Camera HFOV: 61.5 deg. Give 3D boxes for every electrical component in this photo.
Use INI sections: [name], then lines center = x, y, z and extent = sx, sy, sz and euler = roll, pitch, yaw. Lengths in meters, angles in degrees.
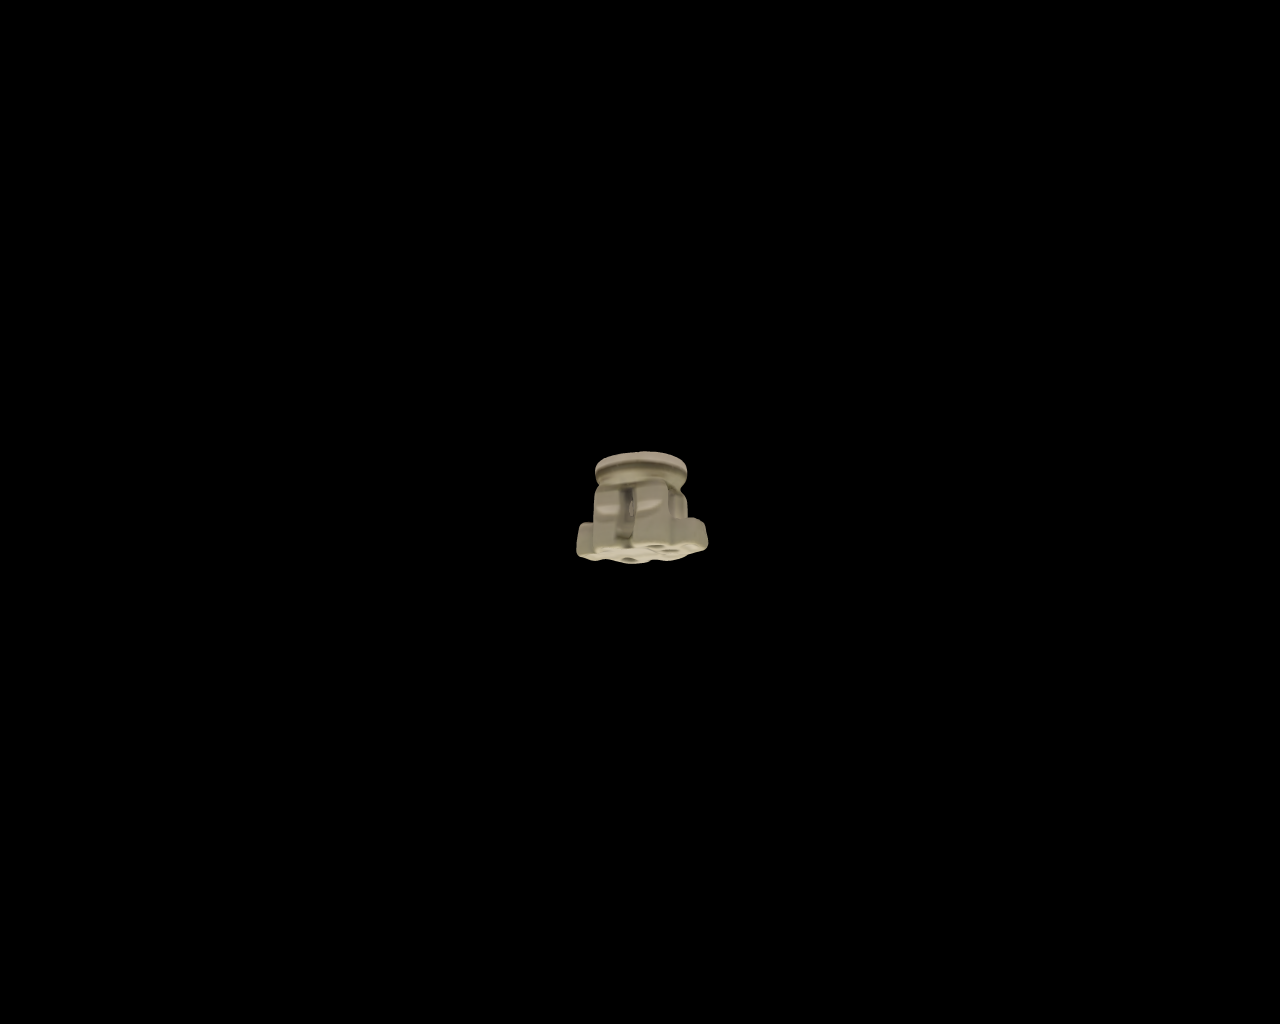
[electrical component]
center = 0.001, -0.003, 0.650
extent = 0.078, 0.057, 0.058
euler = -6, -15, 22
